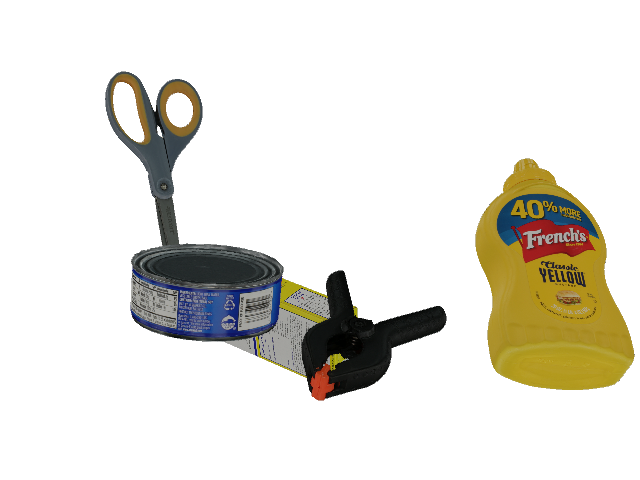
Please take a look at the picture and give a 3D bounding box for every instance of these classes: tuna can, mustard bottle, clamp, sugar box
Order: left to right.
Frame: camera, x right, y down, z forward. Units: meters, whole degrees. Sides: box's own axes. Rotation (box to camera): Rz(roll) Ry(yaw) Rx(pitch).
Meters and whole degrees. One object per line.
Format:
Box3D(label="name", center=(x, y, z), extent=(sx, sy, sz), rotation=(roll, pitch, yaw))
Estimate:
Box3D(label="tuna can", center=(-0.065, 0.029, 0.606), extent=(0.086, 0.034, 0.086), rotation=(5, 14, -1))
Box3D(label="sugar box", center=(-0.041, 0.089, 1.159), extent=(0.176, 0.093, 0.048), rotation=(22, 38, 34))
Box3D(label="clamp", center=(0.026, 0.082, 0.965), extent=(0.120, 0.039, 0.171), rotation=(20, 31, 28))
Box3D(label="mustard bottle", center=(0.164, 0.014, 0.782), extent=(0.096, 0.191, 0.058), rotation=(5, -40, -8))

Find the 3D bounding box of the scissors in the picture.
Box3D(label="scissors", center=(-0.125, -0.059, 0.939), extent=(0.096, 0.202, 0.016), rotation=(-23, -2, -29))
